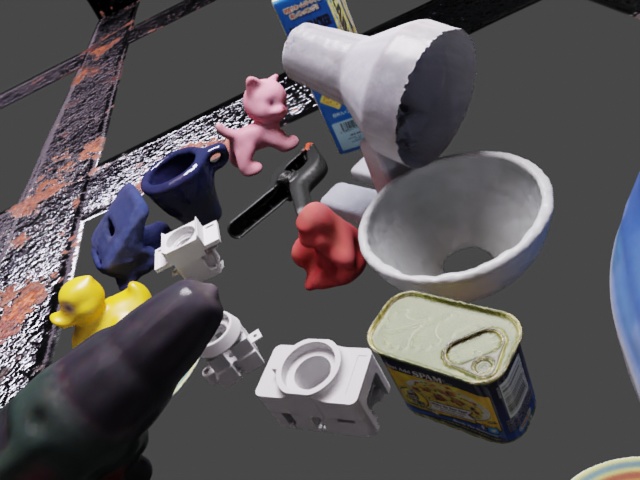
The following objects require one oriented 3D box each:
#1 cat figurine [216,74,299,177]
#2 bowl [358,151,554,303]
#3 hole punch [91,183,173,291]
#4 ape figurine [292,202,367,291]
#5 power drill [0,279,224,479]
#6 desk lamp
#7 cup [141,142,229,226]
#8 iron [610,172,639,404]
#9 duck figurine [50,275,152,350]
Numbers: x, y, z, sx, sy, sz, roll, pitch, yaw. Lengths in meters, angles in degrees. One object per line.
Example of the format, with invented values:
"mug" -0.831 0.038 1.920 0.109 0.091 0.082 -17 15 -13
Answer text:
"cat figurine" -0.089 -0.174 0.809 0.128 0.118 0.067 -38 37 -13
"bowl" 0.122 -0.001 0.503 0.167 0.075 0.167 -17 38 14
"hole punch" -0.248 -0.006 0.731 0.101 0.091 0.108 -36 37 -11
"ape figurine" 0.005 0.002 0.559 0.076 0.092 0.077 -38 37 -13
"power drill" -0.118 0.153 0.356 0.230 0.209 0.075 -35 37 -10
"desk lamp" 0.057 -0.109 0.557 0.202 0.214 0.118 20 57 45
"cup" -0.157 -0.066 0.742 0.118 0.095 0.091 -32 36 -6
"iron" 0.241 0.005 0.363 0.118 0.142 0.258 -14 38 18
"duck figurine" -0.246 0.074 0.637 0.105 0.086 0.077 -36 37 -11
